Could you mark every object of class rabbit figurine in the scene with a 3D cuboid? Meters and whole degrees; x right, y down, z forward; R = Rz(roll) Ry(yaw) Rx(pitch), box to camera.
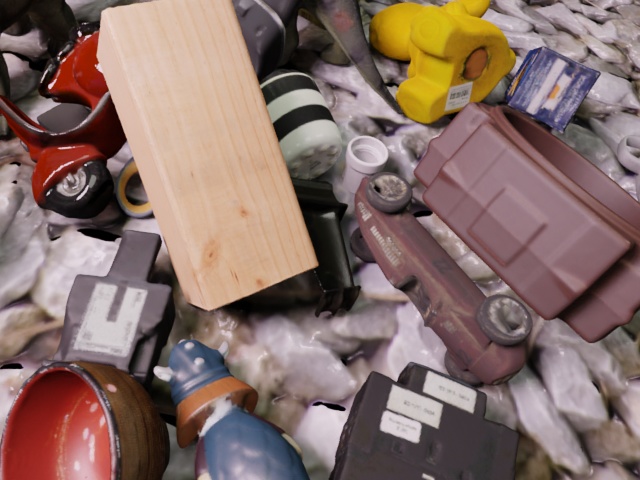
[{"bbox_3d":[0.134,-0.237,0.631,0.162,0.121,0.173,-28,46,-20],"label":"rabbit figurine"}]

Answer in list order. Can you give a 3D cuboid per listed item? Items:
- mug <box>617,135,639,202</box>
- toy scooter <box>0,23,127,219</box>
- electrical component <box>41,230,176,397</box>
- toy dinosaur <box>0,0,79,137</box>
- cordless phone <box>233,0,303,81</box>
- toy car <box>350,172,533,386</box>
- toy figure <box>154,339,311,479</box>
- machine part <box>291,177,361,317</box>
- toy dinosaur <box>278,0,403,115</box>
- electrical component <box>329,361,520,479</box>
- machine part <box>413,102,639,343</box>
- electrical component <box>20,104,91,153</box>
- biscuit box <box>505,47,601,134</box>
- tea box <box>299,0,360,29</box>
[{"bbox_3d":[0.384,-0.084,0.596,0.110,0.080,0.107,23,43,12],"label":"mug"},{"bbox_3d":[-0.211,-0.118,0.459,0.135,0.075,0.184,25,76,5],"label":"toy scooter"},{"bbox_3d":[-0.149,0.053,0.402,0.075,0.047,0.119,7,53,-7],"label":"electrical component"},{"bbox_3d":[-0.293,-0.264,0.508,0.105,0.198,0.471,12,55,-7],"label":"toy dinosaur"},{"bbox_3d":[-0.077,-0.267,0.536,0.146,0.184,0.089,39,28,3],"label":"cordless phone"},{"bbox_3d":[0.084,0.031,0.440,0.053,0.089,0.202,-27,64,-23],"label":"toy car"},{"bbox_3d":[-0.061,0.127,0.352,0.064,0.057,0.155,19,19,-48],"label":"toy figure"},{"bbox_3d":[-0.001,-0.001,0.466,0.084,0.039,0.139,13,49,-39],"label":"machine part"},{"bbox_3d":[-0.048,-0.312,0.596,0.405,0.192,0.131,32,57,13],"label":"toy dinosaur"},{"bbox_3d":[0.069,0.154,0.369,0.115,0.058,0.134,25,54,4],"label":"electrical component"},{"bbox_3d":[0.195,-0.025,0.454,0.201,0.087,0.201,49,29,23],"label":"machine part"},{"bbox_3d":[-0.231,-0.103,0.510,0.063,0.021,0.094,41,63,19],"label":"electrical component"},{"bbox_3d":[0.242,-0.166,0.578,0.059,0.062,0.203,29,24,8],"label":"biscuit box"},{"bbox_3d":[0.019,-0.364,0.659,0.068,0.169,0.098,34,54,11],"label":"tea box"}]
